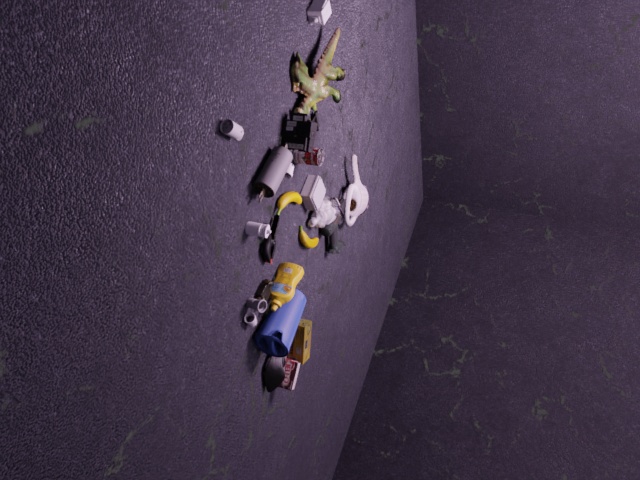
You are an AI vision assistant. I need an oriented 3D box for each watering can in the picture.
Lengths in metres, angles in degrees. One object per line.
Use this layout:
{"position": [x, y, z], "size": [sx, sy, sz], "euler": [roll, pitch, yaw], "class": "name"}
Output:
{"position": [0.175, -0.237, 2.505], "size": [0.225, 0.104, 0.346], "euler": [-11, 109, -69], "class": "watering can"}

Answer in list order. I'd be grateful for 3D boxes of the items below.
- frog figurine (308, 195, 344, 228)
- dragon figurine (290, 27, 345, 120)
{"position": [0.007, -0.109, 2.169], "size": [0.160, 0.124, 0.134], "euler": [-33, 152, -13], "class": "frog figurine"}
{"position": [-0.019, -0.603, 1.864], "size": [0.243, 0.122, 0.410], "euler": [5, 93, -61], "class": "dragon figurine"}
